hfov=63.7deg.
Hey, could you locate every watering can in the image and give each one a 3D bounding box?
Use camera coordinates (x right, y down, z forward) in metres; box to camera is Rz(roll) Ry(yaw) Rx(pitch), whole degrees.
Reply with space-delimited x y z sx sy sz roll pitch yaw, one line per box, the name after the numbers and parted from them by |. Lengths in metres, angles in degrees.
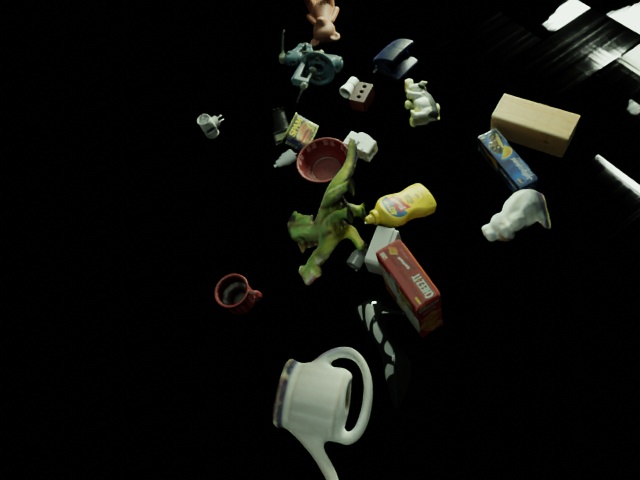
-0.005 0.405 1.152 0.224 0.102 0.354 6 62 18 | watering can

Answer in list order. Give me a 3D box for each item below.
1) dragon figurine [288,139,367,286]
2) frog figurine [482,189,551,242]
0.004 -0.070 1.398 0.241 0.120 0.419 -15 57 29 | dragon figurine
0.485 -0.061 1.293 0.159 0.120 0.140 -10 27 18 | frog figurine
